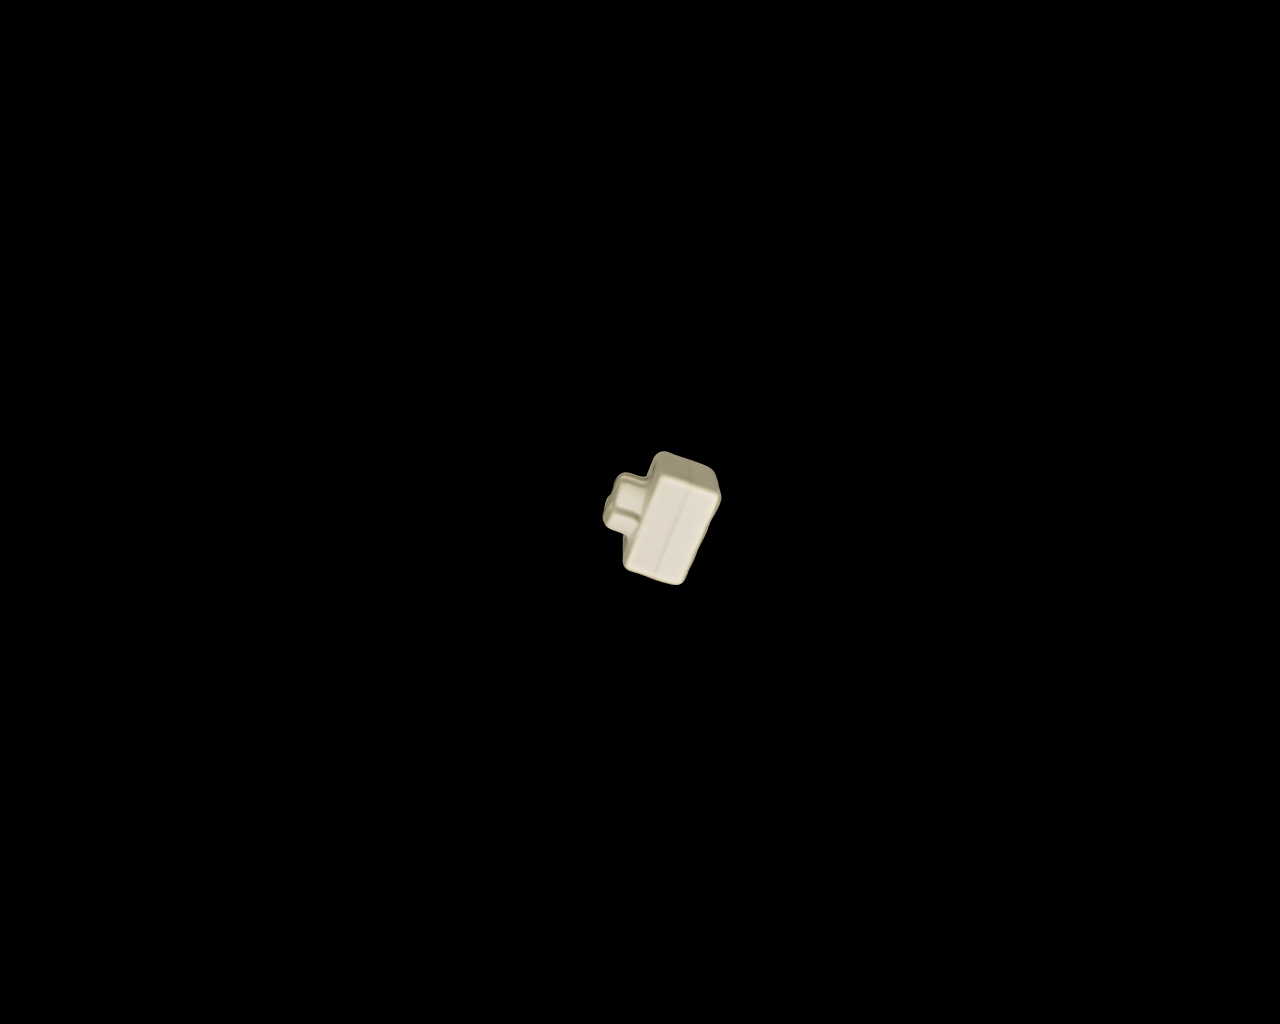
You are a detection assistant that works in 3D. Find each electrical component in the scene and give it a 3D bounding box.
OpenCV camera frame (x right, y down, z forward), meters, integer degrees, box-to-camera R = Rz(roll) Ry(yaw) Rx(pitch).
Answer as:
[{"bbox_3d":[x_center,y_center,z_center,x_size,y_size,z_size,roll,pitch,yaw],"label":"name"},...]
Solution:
[{"bbox_3d":[0.001,-0.003,0.650,0.077,0.065,0.047,19,20,-7],"label":"electrical component"}]
